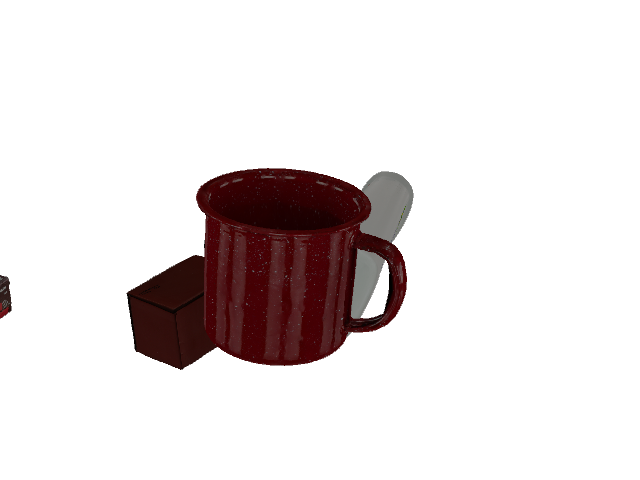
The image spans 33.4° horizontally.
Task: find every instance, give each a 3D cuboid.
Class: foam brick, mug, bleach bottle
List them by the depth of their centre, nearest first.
[{"bbox_3d":[-0.010,0.017,0.576,0.117,0.081,0.093,11,24,14],"label":"mug"},{"bbox_3d":[-0.100,0.052,0.813,0.053,0.051,0.078,15,32,36],"label":"foam brick"},{"bbox_3d":[0.042,-0.001,1.037,0.068,0.103,0.250,28,26,4],"label":"bleach bottle"}]

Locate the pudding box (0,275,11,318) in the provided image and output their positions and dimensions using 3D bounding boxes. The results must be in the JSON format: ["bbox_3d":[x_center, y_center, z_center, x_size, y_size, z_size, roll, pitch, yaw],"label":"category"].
[{"bbox_3d":[-0.332,0.053,0.896,0.114,0.039,0.089,10,26,20],"label":"pudding box"}]

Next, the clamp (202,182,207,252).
[{"bbox_3d":[-0.076,-0.014,1.191,0.120,0.039,0.171,-9,42,3],"label":"clamp"}]
